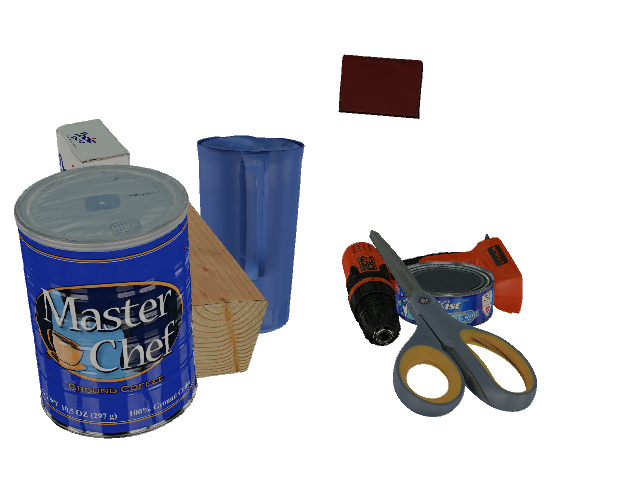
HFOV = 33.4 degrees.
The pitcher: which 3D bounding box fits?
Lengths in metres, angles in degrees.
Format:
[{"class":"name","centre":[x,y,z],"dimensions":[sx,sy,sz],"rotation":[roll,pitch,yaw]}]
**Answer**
[{"class":"pitcher","centre":[-0.090,-0.008,1.338],"dimensions":[0.145,0.243,0.148],"rotation":[11,16,36]}]

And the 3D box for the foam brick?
[{"class":"foam brick","centre":[0.057,-0.146,1.009],"dimensions":[0.078,0.051,0.053],"rotation":[5,14,3]}]

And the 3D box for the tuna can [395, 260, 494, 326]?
[{"class":"tuna can","centre":[0.107,0.047,0.924],"dimensions":[0.086,0.034,0.086],"rotation":[-1,17,0]}]

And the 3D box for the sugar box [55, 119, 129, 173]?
[{"class":"sugar box","centre":[-0.185,-0.003,0.893],"dimensions":[0.048,0.176,0.093],"rotation":[-14,28,-22]}]

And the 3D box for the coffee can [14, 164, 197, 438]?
[{"class":"coffee can","centre":[-0.131,0.037,0.669],"dimensions":[0.103,0.140,0.103],"rotation":[1,29,-1]}]

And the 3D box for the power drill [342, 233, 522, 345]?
[{"class":"power drill","centre":[0.122,0.051,1.173],"dimensions":[0.187,0.057,0.184],"rotation":[-4,29,-5]}]

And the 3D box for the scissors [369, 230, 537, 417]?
[{"class":"scissors","centre":[0.058,0.054,0.708],"dimensions":[0.096,0.016,0.202],"rotation":[-19,39,-29]}]

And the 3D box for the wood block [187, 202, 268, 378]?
[{"class":"wood block","centre":[-0.147,0.040,1.092],"dimensions":[0.090,0.091,0.206],"rotation":[-3,34,-35]}]
